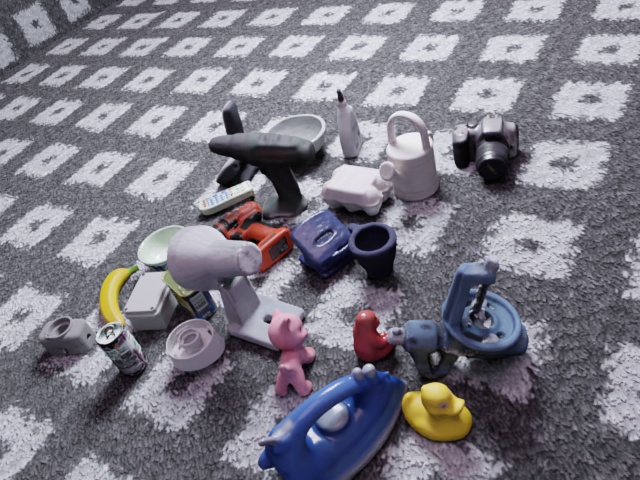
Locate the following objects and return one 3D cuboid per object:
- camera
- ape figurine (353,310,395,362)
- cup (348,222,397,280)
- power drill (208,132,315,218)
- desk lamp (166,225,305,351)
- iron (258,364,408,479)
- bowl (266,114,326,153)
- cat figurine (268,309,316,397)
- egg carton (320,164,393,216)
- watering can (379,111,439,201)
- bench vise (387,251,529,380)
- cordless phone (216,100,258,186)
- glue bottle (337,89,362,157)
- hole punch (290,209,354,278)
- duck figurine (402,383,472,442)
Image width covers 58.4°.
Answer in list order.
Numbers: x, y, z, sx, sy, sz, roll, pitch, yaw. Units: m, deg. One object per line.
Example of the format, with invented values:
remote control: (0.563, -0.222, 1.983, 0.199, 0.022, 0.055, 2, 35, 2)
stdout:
camera: (0.357, -0.201, 1.243, 0.143, 0.101, 0.137, -1, 44, 19)
ape figurine: (0.084, 0.154, 0.960, 0.076, 0.092, 0.077, -35, 44, -18)
cup: (0.098, 0.023, 1.096, 0.092, 0.095, 0.117, -35, 44, -18)
power drill: (-0.113, -0.150, 1.275, 0.229, 0.209, 0.075, -5, 43, 15)
desk lamp: (-0.154, 0.075, 1.039, 0.202, 0.214, 0.118, 12, 50, 31)
iron: (0.024, 0.254, 0.835, 0.259, 0.142, 0.118, -36, 44, -19)
bowl: (-0.058, -0.248, 1.464, 0.167, 0.075, 0.167, -10, 42, 9)
cat figurine: (-0.054, 0.180, 0.962, 0.067, 0.118, 0.127, -9, 42, 11)
egg carton: (0.081, -0.111, 1.269, 0.149, 0.069, 0.107, 12, 49, 30)
watering can: (0.189, -0.180, 1.209, 0.100, 0.194, 0.173, 1, 44, 21)
bench vise: (0.207, 0.122, 0.853, 0.207, 0.220, 0.121, -23, 41, -5)
cordless phone: (-0.224, -0.240, 1.431, 0.094, 0.185, 0.148, 2, 45, 22)
glue bottle: (0.065, -0.290, 1.390, 0.037, 0.173, 0.078, 2, 45, 22)
hole punch: (0.011, 0.004, 1.151, 0.109, 0.091, 0.100, -38, 45, -21)
duck figurine: (0.168, 0.241, 0.840, 0.104, 0.086, 0.078, 11, 49, 30)
